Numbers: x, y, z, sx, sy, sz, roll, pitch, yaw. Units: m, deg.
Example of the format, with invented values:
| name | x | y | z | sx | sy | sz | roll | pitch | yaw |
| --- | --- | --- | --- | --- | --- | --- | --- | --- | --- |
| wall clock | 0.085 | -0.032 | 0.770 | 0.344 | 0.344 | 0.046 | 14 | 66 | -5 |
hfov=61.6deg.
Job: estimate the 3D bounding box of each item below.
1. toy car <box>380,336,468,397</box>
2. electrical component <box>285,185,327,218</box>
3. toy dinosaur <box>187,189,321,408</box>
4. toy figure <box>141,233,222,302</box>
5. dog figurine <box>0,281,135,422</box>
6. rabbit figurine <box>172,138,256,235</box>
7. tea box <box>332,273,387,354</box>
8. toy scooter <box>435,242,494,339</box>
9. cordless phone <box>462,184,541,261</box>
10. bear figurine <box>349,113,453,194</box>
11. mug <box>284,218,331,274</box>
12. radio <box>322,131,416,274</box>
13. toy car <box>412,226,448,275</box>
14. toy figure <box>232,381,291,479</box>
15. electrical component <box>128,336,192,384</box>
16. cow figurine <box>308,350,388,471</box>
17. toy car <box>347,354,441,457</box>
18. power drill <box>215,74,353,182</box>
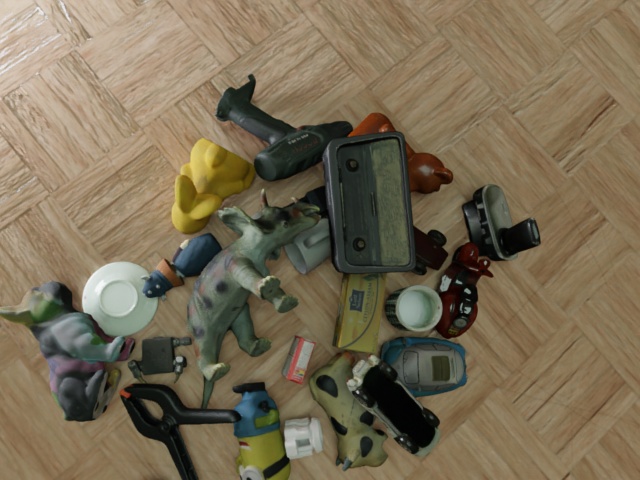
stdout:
| name | x | y | z | sx | sy | sz | roll | pitch | yaw |
| --- | --- | --- | --- | --- | --- | --- | --- | --- | --- |
| toy car | 0.191 | 0.225 | 0.944 | 0.162 | 0.103 | 0.109 | 2 | 81 | -4 |
| electrical component | -0.006 | -0.066 | 0.984 | 0.119 | 0.075 | 0.048 | -29 | 84 | -14 |
| toy dinosaur | -0.154 | 0.094 | 0.901 | 0.404 | 0.131 | 0.192 | -53 | 54 | 16 |
| toy figure | -0.244 | 0.049 | 0.948 | 0.154 | 0.057 | 0.064 | -35 | 80 | -6 |
| dog figurine | -0.431 | 0.176 | 0.883 | 0.219 | 0.108 | 0.191 | 22 | 82 | 2 |
| rabbit figurine | -0.199 | -0.081 | 0.941 | 0.122 | 0.162 | 0.173 | 32 | 96 | -13 |
| tea box | 0.071 | 0.111 | 0.952 | 0.068 | 0.098 | 0.169 | 11 | 81 | -4 |
| toy scooter | 0.259 | 0.087 | 0.958 | 0.075 | 0.135 | 0.184 | 18 | 80 | -4 |
| cordless phone | 0.333 | -0.038 | 0.963 | 0.089 | 0.184 | 0.146 | -10 | 82 | -4 |
| bear figurine | 0.136 | -0.137 | 0.994 | 0.196 | 0.120 | 0.132 | 45 | 82 | -3 |
| mug | -0.002 | -0.003 | 0.963 | 0.107 | 0.109 | 0.081 | -31 | 78 | -23 |
| radio | 0.078 | -0.057 | 0.886 | 0.131 | 0.073 | 0.229 | -5 | 85 | -6 |
| toy car | 0.144 | -0.013 | 1.003 | 0.202 | 0.053 | 0.089 | 34 | 68 | 4 |
| toy figure | -0.099 | 0.330 | 0.905 | 0.089 | 0.082 | 0.180 | -5 | 77 | -15 |
| electrical component | -0.275 | 0.205 | 0.923 | 0.102 | 0.045 | 0.078 | 2 | 82 | -6 |
| cow figurine | 0.051 | 0.304 | 0.925 | 0.127 | 0.085 | 0.195 | -34 | 88 | -17 |
| toy car | 0.123 | 0.274 | 0.885 | 0.073 | 0.056 | 0.201 | -45 | 102 | -17 |
| power drill | -0.072 | -0.209 | 0.986 | 0.207 | 0.086 | 0.232 | 42 | 50 | 3 |
